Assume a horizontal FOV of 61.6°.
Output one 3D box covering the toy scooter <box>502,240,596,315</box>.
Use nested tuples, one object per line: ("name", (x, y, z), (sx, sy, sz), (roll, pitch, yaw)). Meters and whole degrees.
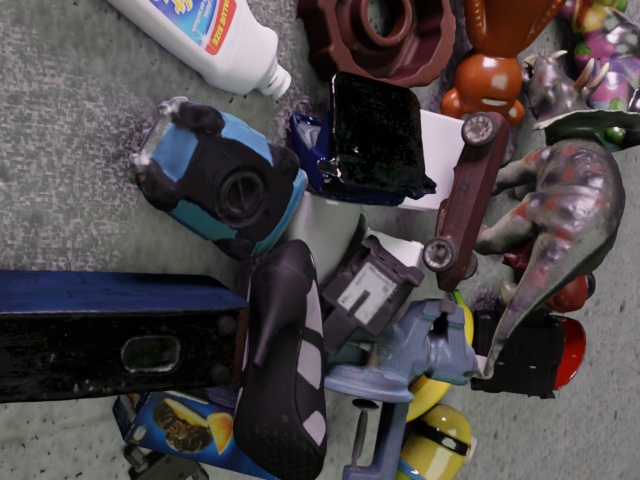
("toy scooter", (0.321, 0.038, 0.769), (0.135, 0.075, 0.183), (-27, 110, -24))

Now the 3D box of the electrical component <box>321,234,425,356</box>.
("electrical component", (0.043, 0.062, 0.546), (0.075, 0.048, 0.119), (35, 108, 9))

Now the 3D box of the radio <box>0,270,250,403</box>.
("radio", (-0.179, 0.071, 0.435), (0.229, 0.131, 0.073), (3, 98, -32))

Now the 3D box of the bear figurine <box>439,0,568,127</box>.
("bear figurine", (0.204, -0.240, 0.622), (0.120, 0.132, 0.195), (2, 132, -4))

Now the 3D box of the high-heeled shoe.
("high-heeled shoe", (-0.027, 0.123, 0.526), (0.145, 0.086, 0.248), (-73, 162, -48))

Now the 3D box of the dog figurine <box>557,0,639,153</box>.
("dog figurine", (0.377, -0.248, 0.718), (0.219, 0.109, 0.191), (40, 65, -27))

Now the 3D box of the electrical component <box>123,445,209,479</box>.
("electrical component", (-0.157, 0.233, 0.550), (0.063, 0.021, 0.093), (-38, 117, -19))

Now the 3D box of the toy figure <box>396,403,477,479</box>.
("toy figure", (0.135, 0.302, 0.710), (0.180, 0.082, 0.089), (-45, 122, -13))

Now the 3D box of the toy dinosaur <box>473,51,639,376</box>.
("toy dinosaur", (0.283, -0.042, 0.624), (0.131, 0.192, 0.405), (27, 55, -21))

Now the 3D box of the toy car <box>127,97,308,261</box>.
("toy car", (-0.099, -0.057, 0.472), (0.161, 0.103, 0.109), (28, 89, -43))

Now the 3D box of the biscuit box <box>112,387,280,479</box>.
("biscuit box", (-0.102, 0.190, 0.549), (0.202, 0.063, 0.059), (31, 84, -32))

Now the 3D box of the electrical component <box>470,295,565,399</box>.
("electrical component", (0.267, 0.143, 0.734), (0.115, 0.058, 0.134), (2, 101, 10))

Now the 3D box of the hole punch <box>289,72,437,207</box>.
("hole punch", (0.036, -0.088, 0.533), (0.142, 0.092, 0.115), (6, 73, -35))

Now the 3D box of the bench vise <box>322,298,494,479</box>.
("bench vise", (0.078, 0.178, 0.604), (0.223, 0.129, 0.240), (14, 83, -17))

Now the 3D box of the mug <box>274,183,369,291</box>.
("mug", (-0.001, -0.002, 0.567), (0.109, 0.081, 0.107), (4, 110, -45))

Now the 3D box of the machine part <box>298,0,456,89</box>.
("machine part", (0.060, -0.233, 0.561), (0.179, 0.056, 0.179), (-7, 104, -29))

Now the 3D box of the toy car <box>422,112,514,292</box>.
("toy car", (0.160, -0.042, 0.592), (0.089, 0.053, 0.202), (15, 93, -60))
